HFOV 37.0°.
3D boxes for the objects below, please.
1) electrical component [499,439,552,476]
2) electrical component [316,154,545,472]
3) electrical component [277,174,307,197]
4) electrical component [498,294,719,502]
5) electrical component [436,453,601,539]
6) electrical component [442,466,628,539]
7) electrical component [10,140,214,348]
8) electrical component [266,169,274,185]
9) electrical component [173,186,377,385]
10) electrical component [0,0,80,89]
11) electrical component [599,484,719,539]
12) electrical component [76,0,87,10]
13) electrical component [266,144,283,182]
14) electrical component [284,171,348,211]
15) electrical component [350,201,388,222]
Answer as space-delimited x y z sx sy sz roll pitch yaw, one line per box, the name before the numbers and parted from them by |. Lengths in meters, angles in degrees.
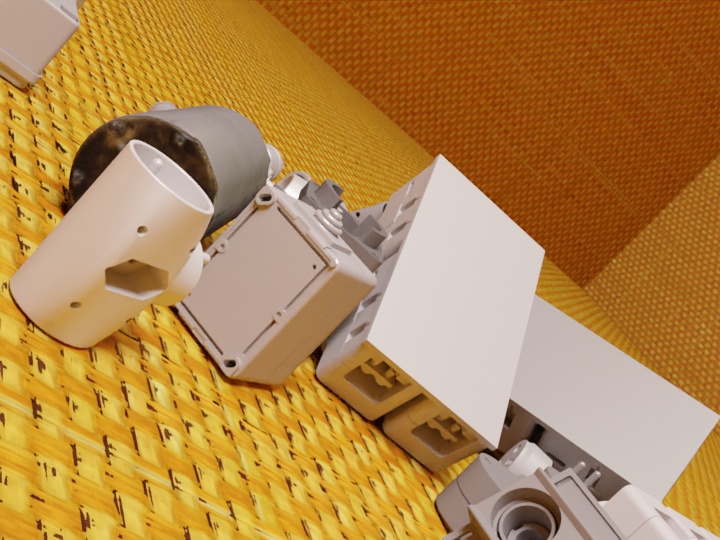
electrical component | 0.119 0.149 0.728 0.055 0.045 0.045 44 10 2
electrical component | 0.049 0.026 0.703 0.105 0.060 0.186 41 41 -16
electrical component | -0.049 -0.042 0.851 0.055 0.048 0.066 48 8 -17
electrical component | 0.149 0.100 0.788 0.186 0.060 0.105 35 45 20
electrical component | 0.113 0.143 0.646 0.138 0.073 0.052 34 14 -42
electrical component | 0.106 0.168 0.533 0.121 0.079 0.063 54 -15 43
electrical component | -0.093 -0.006 0.452 0.043 0.077 0.079 49 11 28
electrical component | -0.098 -0.091 0.870 0.078 0.040 0.040 43 10 -4
electrical component | -0.039 0.006 0.555 0.061 0.096 0.061 48 11 24
electrical component | -0.233 -0.177 0.660 0.109 0.056 0.108 37 12 -31
electrical component | 0.170 0.190 0.633 0.150 0.089 0.061 34 14 -44
electrical component | -0.229 -0.215 0.798 0.047 0.065 0.076 42 11 -12
electrical component | -0.091 -0.093 0.925 0.035 0.035 0.061 46 13 14
electrical component | -0.042 -0.052 0.916 0.055 0.045 0.045 34 14 -44
electrical component | 0.000 0.000 0.793 0.043 0.077 0.079 4 66 -64
